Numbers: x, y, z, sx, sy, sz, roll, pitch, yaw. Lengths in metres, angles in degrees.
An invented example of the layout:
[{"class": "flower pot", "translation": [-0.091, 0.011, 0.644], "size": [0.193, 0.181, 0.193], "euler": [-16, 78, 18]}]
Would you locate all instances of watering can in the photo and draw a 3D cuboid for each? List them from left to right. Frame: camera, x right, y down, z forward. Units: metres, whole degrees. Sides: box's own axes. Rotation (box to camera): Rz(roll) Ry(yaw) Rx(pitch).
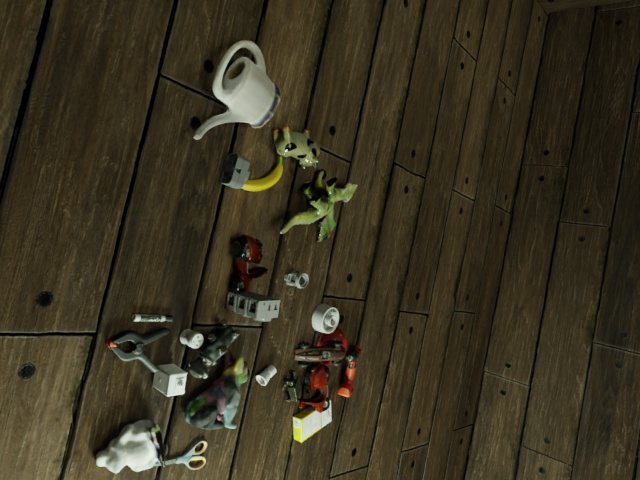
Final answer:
[{"class": "watering can", "translation": [-0.232, -0.399, 1.484], "size": [0.221, 0.104, 0.352], "euler": [35, 69, -47]}]

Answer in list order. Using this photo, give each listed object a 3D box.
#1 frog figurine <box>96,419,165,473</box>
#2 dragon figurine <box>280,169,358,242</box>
[{"class": "frog figurine", "translation": [-0.501, 0.554, 1.360], "size": [0.160, 0.125, 0.134], "euler": [-14, 122, -9]}, {"class": "dragon figurine", "translation": [0.006, -0.092, 1.822], "size": [0.417, 0.123, 0.237], "euler": [-50, 139, -30]}]
